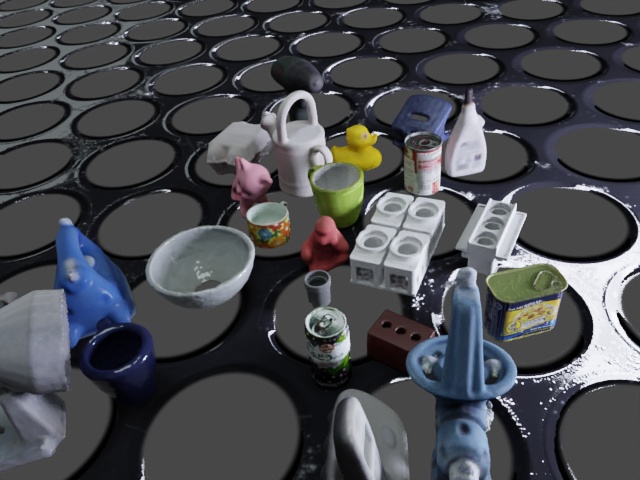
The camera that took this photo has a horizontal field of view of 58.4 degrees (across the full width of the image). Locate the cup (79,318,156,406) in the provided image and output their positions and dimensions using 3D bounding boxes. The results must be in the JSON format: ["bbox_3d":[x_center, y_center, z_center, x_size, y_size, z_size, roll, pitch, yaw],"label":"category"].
[{"bbox_3d":[-0.259,0.164,0.752,0.092,0.095,0.117,-26,43,-23],"label":"cup"}]

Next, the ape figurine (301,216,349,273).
[{"bbox_3d":[0.008,0.003,0.917,0.077,0.092,0.076,7,40,16],"label":"ape figurine"}]

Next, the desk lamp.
[{"bbox_3d":[-0.370,0.166,0.669,0.203,0.214,0.117,-16,39,-12],"label":"desk lamp"}]

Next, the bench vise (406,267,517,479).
[{"bbox_3d":[0.163,0.151,0.608,0.121,0.220,0.207,-10,39,-4],"label":"bench vise"}]

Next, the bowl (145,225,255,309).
[{"bbox_3d":[-0.179,0.054,0.894,0.167,0.075,0.167,-4,39,3],"label":"bowl"}]

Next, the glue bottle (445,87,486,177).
[{"bbox_3d":[0.275,-0.202,1.071,0.078,0.173,0.037,-11,39,-5],"label":"glue bottle"}]

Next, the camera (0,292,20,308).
[{"bbox_3d":[-0.479,0.148,0.798,0.137,0.101,0.142,-21,41,-17],"label":"camera"}]

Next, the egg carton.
[{"bbox_3d":[-0.166,-0.194,1.205,0.107,0.069,0.150,11,42,21],"label":"egg carton"}]

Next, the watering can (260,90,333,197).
[{"bbox_3d":[-0.046,-0.189,1.082,0.172,0.194,0.101,12,42,22],"label":"watering can"}]

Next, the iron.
[{"bbox_3d":[-0.374,0.040,0.885,0.119,0.142,0.257,-21,41,-17],"label":"iron"}]

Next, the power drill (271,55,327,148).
[{"bbox_3d":[-0.037,-0.278,1.180,0.076,0.209,0.229,-19,40,-15],"label":"power drill"}]

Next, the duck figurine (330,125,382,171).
[{"bbox_3d":[0.071,-0.191,1.155,0.104,0.086,0.077,-2,39,6],"label":"duck figurine"}]

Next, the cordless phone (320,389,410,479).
[{"bbox_3d":[0.045,0.201,0.590,0.094,0.185,0.147,-2,39,6],"label":"cordless phone"}]

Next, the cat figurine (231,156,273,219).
[{"bbox_3d":[-0.129,-0.109,1.055,0.067,0.118,0.127,-21,41,-17],"label":"cat figurine"}]

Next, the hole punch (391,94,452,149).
[{"bbox_3d":[0.213,-0.242,1.196,0.108,0.091,0.101,22,47,31],"label":"hole punch"}]
